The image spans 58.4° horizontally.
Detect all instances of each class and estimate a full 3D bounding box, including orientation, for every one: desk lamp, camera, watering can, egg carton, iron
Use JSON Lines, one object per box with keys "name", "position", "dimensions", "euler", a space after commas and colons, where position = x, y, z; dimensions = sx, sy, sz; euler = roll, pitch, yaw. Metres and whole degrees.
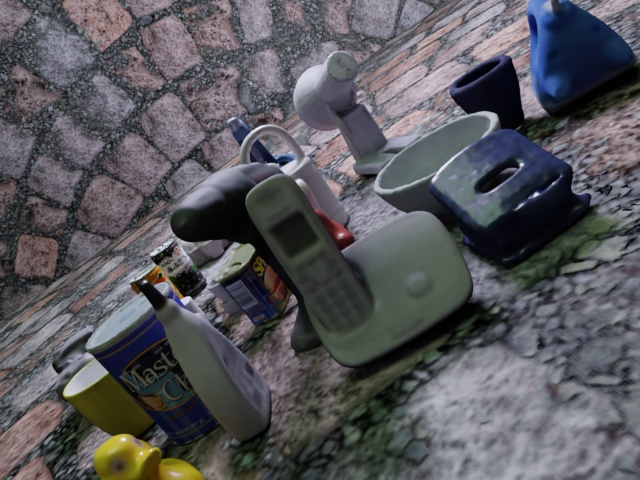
{"name": "desk lamp", "position": [0.057, -0.231, 1.032], "dimensions": [0.118, 0.214, 0.202], "euler": [-40, 18, -14]}
{"name": "camera", "position": [-0.323, 0.175, 0.863], "dimensions": [0.137, 0.101, 0.143], "euler": [-38, 18, -10]}
{"name": "watering can", "position": [-0.052, -0.085, 0.885], "dimensions": [0.101, 0.194, 0.172], "euler": [-46, 20, -30]}
{"name": "egg carton", "position": [-0.232, -0.012, 1.239], "dimensions": [0.107, 0.069, 0.150], "euler": [-24, 20, 32]}
{"name": "iron", "position": [0.319, -0.275, 0.779], "dimensions": [0.118, 0.142, 0.258], "euler": [-29, 18, 19]}

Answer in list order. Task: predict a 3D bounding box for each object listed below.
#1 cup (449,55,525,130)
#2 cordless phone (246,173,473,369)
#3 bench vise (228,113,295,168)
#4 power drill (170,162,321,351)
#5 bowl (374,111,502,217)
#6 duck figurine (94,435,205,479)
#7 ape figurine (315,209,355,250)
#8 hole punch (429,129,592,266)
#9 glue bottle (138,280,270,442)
{"name": "cup", "position": [0.234, -0.192, 0.801], "dimensions": [0.092, 0.095, 0.117], "euler": [-39, 18, -10]}
{"name": "cordless phone", "position": [0.032, 0.006, 0.501], "dimensions": [0.147, 0.185, 0.094], "euler": [-33, 18, 7]}
{"name": "bench vise", "position": [-0.113, -0.134, 1.083], "dimensions": [0.121, 0.220, 0.207], "euler": [-40, 18, -15]}
{"name": "power drill", "position": [-0.052, 0.010, 0.609], "dimensions": [0.075, 0.209, 0.229], "euler": [-30, 18, 18]}
{"name": "bowl", "position": [0.152, -0.078, 0.687], "dimensions": [0.167, 0.075, 0.167], "euler": [-32, 18, 12]}
{"name": "duck figurine", "position": [-0.162, 0.208, 0.501], "dimensions": [0.104, 0.086, 0.077], "euler": [-23, 21, 34]}
{"name": "ape figurine", "position": [0.007, 0.003, 0.717], "dimensions": [0.077, 0.092, 0.076], "euler": [-20, 23, 40]}
{"name": "hole punch", "position": [0.173, -0.045, 0.533], "dimensions": [0.108, 0.091, 0.101], "euler": [-36, 17, -2]}
{"name": "glue bottle", "position": [-0.108, 0.103, 0.530], "dimensions": [0.037, 0.173, 0.078], "euler": [-33, 18, 8]}
